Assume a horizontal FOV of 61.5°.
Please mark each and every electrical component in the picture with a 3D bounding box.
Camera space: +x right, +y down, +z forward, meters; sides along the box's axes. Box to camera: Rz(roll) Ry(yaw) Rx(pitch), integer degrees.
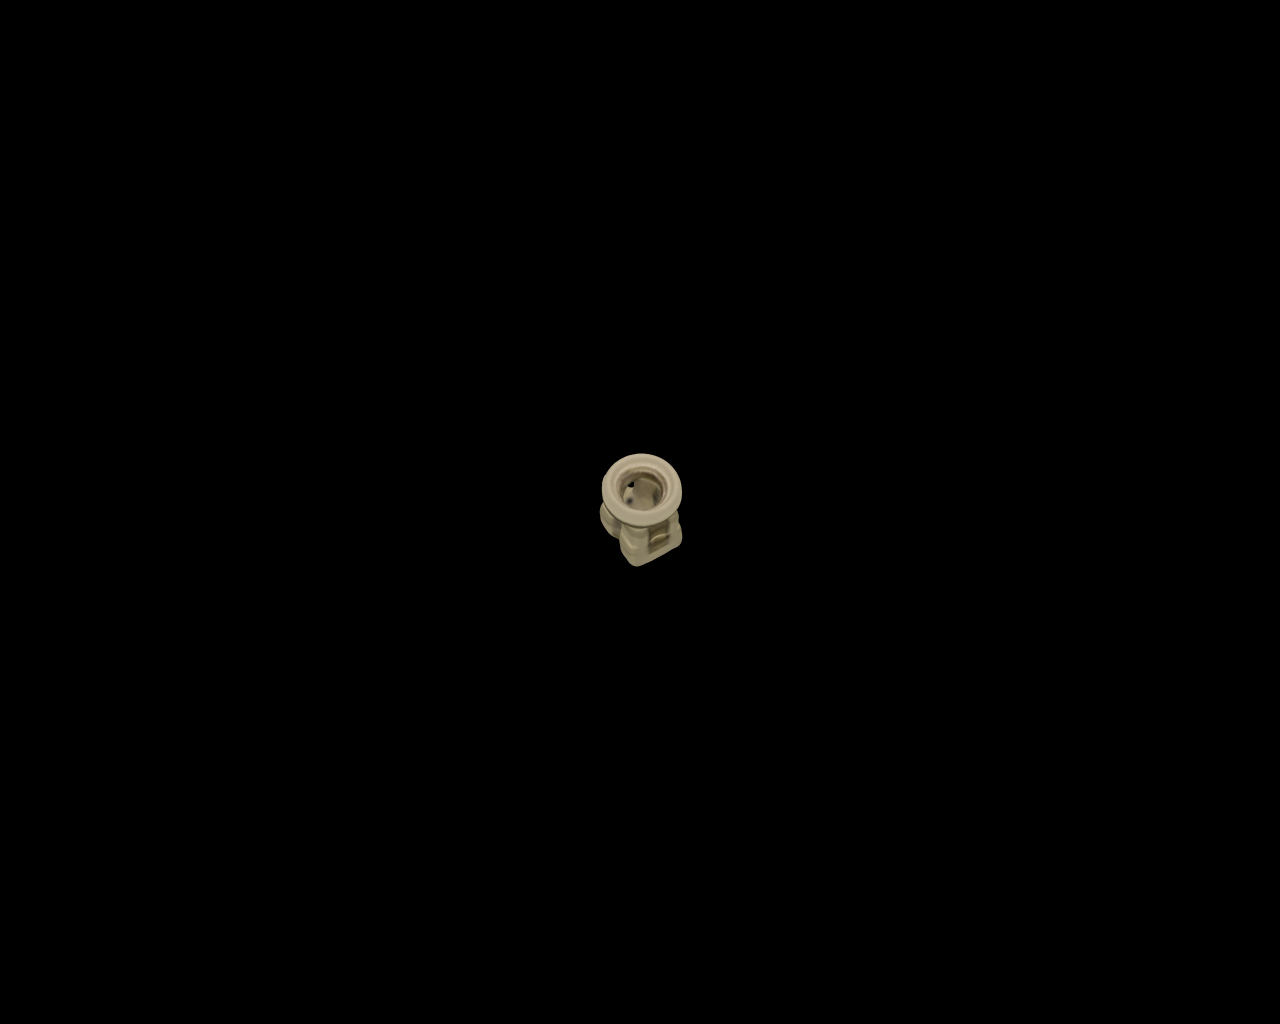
[{"bbox_3d":[0.001,-0.003,0.650,0.048,0.066,0.055,-28,-28,-16],"label":"electrical component"}]
